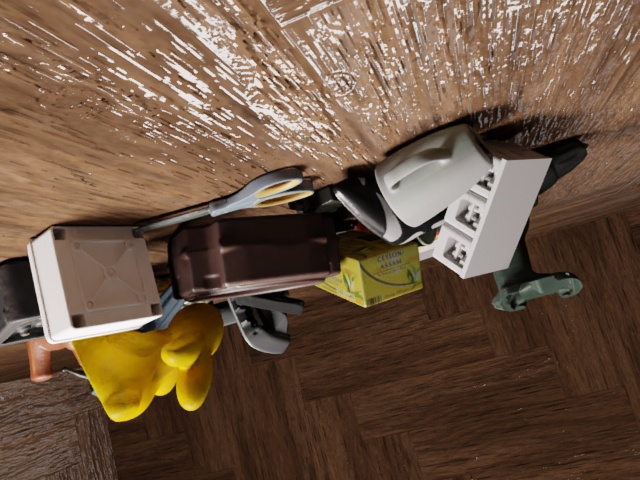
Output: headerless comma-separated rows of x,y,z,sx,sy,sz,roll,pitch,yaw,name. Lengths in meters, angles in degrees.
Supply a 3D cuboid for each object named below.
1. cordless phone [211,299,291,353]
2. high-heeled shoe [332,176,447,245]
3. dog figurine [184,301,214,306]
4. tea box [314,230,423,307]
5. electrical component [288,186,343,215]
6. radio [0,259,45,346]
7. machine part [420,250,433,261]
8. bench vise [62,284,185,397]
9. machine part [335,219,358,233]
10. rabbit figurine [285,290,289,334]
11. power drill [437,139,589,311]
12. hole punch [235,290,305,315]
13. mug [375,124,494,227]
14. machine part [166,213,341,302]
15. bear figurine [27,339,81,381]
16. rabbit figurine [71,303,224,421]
-0.157,0.150,0.955,0.184,0.147,0.088,-15,135,-18,cordless phone
0.132,-0.067,0.662,0.145,0.086,0.248,-45,148,23,high-heeled shoe
-0.324,0.134,1.049,0.173,0.121,0.190,19,-148,32,dog figurine
0.055,0.034,0.761,0.098,0.068,0.170,-16,-167,-26,tea box
0.004,-0.049,0.675,0.063,0.021,0.094,-22,167,35,electrical component
-0.355,0.081,0.702,0.131,0.073,0.230,-8,167,-39,radio
0.249,-0.010,1.117,0.243,0.079,0.079,-22,168,40,machine part
-0.247,0.122,0.801,0.240,0.129,0.224,-51,-167,7,bench vise
-0.002,-0.003,0.891,0.084,0.039,0.139,-19,172,-35,machine part
-0.122,0.151,1.186,0.121,0.170,0.159,-14,170,-5,rabbit figurine
0.282,-0.019,0.736,0.232,0.207,0.086,-21,154,19,power drill
-0.080,0.067,0.876,0.116,0.092,0.142,6,168,-4,hole punch
0.117,-0.076,0.555,0.107,0.081,0.109,-33,157,25,mug
-0.089,0.028,0.704,0.201,0.087,0.201,-7,173,-26,machine part
-0.423,0.159,0.903,0.120,0.132,0.196,-17,180,-42,bear figurine
-0.190,0.131,0.647,0.173,0.121,0.163,-27,-158,-29,rabbit figurine
